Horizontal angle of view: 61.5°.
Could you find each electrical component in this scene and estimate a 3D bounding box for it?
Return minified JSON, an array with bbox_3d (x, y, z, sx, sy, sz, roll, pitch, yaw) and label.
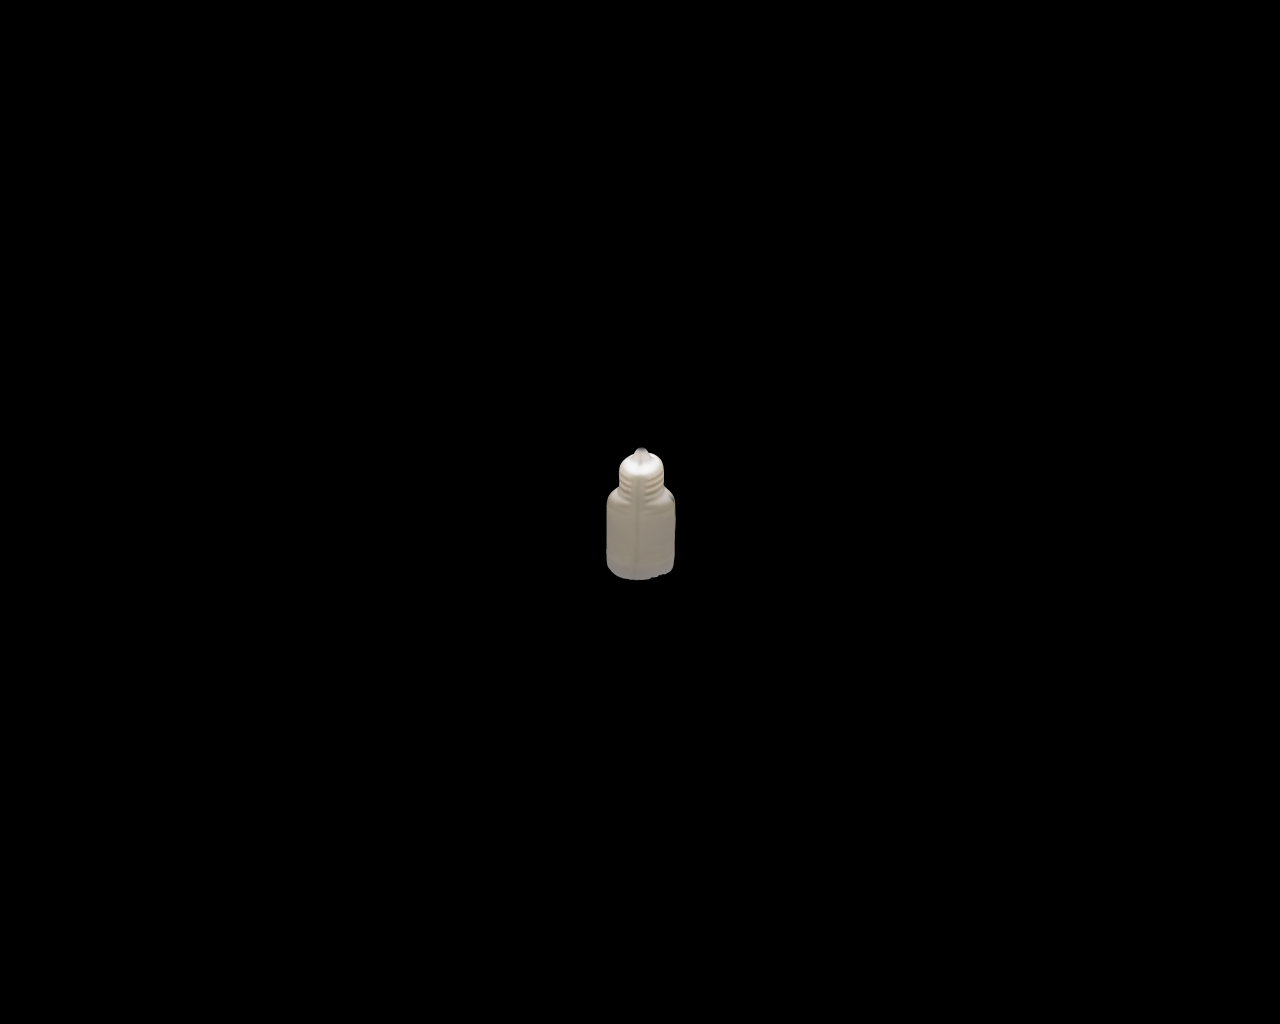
[{"bbox_3d":[0.001,-0.003,0.650,0.043,0.080,0.043,0,24,0],"label":"electrical component"}]
